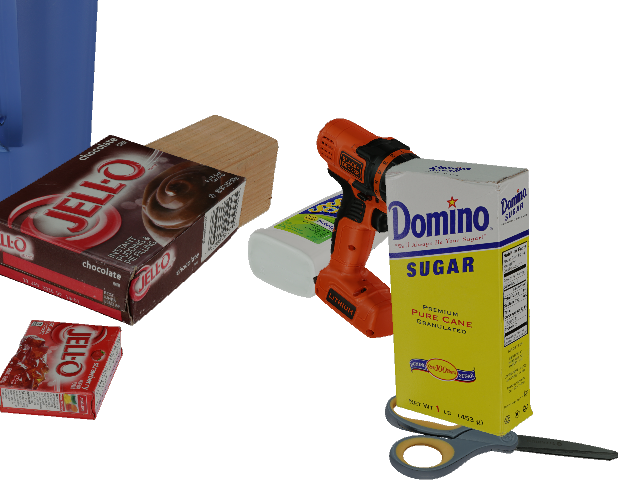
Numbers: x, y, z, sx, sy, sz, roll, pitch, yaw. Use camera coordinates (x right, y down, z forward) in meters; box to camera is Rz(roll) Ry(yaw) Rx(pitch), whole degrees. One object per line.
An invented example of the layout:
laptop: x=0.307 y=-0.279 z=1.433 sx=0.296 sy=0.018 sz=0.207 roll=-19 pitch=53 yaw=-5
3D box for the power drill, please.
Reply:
power drill: x=0.058 y=-0.005 z=1.014 sx=0.057 sy=0.188 sz=0.185 roll=-13 pitch=34 yaw=-33

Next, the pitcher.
pitcher: x=-0.232 y=-0.127 z=0.797 sx=0.145 sy=0.243 sz=0.148 roll=26 pitch=33 yaw=35

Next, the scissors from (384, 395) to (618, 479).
scissors: x=0.146 y=0.183 z=0.911 sx=0.202 sy=0.016 sz=0.096 roll=17 pitch=42 yaw=15

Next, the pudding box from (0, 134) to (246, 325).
pudding box: x=-0.104 y=-0.009 z=0.553 sx=0.090 sy=0.039 sz=0.113 roll=19 pitch=31 yaw=18

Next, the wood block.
wood block: x=-0.141 y=-0.049 z=1.097 sx=0.090 sy=0.091 sz=0.205 roll=24 pitch=33 yaw=24

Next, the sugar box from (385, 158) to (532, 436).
sugar box: x=0.094 y=0.036 z=0.725 sx=0.094 sy=0.176 sz=0.048 roll=9 pitch=22 yaw=41

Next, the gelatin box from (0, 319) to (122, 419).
gelatin box: x=-0.198 y=0.097 z=0.820 sx=0.073 sy=0.030 sz=0.089 roll=5 pitch=30 yaw=3

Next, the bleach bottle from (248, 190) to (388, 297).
bleach bottle: x=0.030 y=-0.022 z=1.287 sx=0.103 sy=0.068 sz=0.250 roll=22 pitch=38 yaw=30
